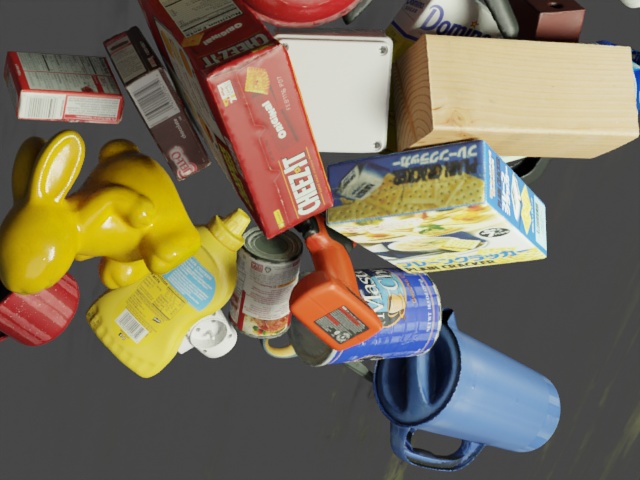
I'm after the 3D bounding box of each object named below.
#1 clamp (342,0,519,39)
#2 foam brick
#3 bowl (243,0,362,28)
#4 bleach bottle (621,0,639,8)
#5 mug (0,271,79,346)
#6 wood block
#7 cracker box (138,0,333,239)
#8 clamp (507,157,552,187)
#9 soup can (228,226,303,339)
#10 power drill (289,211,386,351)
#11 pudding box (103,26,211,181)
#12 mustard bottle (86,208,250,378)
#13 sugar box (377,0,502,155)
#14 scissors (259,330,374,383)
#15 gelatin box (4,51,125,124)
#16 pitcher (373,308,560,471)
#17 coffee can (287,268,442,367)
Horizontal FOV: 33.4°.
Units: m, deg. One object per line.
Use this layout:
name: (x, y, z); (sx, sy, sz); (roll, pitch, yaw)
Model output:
clamp: (0.122, -0.277, 0.957); (0.164, 0.036, 0.210); (13, 109, -6)
foam brick: (0.214, -0.218, 1.050); (0.052, 0.078, 0.051); (-7, 129, -21)
bowl: (-0.014, -0.250, 0.905); (0.162, 0.055, 0.162); (-4, 119, -7)
bleach bottle: (0.249, -0.266, 0.975); (0.250, 0.068, 0.102); (15, 93, -43)
mug: (-0.291, 0.057, 1.008); (0.117, 0.093, 0.081); (-44, 137, -1)
wood block: (0.181, -0.131, 0.997); (0.205, 0.090, 0.091); (0, 81, -16)
cracker box: (-0.074, -0.129, 0.886); (0.072, 0.214, 0.164); (-27, 132, -8)
clamp: (0.195, -0.062, 1.187); (0.171, 0.039, 0.120); (-30, 139, 7)
soup can: (-0.058, 0.044, 1.126); (0.068, 0.068, 0.102); (-5, 126, -23)
power drill: (-0.007, 0.001, 1.040); (0.057, 0.187, 0.184); (-30, 135, 19)
pudding box: (-0.144, -0.120, 0.943); (0.039, 0.090, 0.113); (-28, 131, -6)
mustard bottle: (-0.141, 0.042, 1.073); (0.192, 0.096, 0.058); (-46, 173, 11)
sugar box: (0.095, -0.167, 1.051); (0.093, 0.048, 0.176); (24, 114, -33)
scissors: (-0.003, 0.135, 1.255); (0.096, 0.016, 0.201); (-32, 131, -4)
gelatin box: (-0.219, -0.130, 0.911); (0.089, 0.073, 0.030); (0, 126, -27)
pitcher: (0.186, 0.199, 1.320); (0.242, 0.145, 0.149); (25, 127, -40)
coffee can: (0.048, 0.082, 1.172); (0.140, 0.103, 0.103); (-1, 125, -33)
